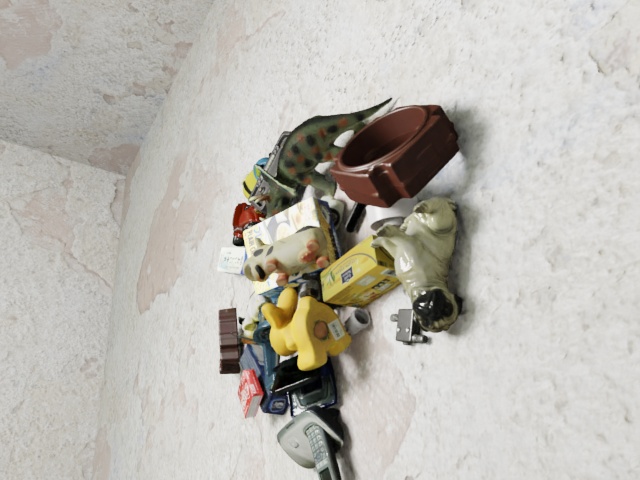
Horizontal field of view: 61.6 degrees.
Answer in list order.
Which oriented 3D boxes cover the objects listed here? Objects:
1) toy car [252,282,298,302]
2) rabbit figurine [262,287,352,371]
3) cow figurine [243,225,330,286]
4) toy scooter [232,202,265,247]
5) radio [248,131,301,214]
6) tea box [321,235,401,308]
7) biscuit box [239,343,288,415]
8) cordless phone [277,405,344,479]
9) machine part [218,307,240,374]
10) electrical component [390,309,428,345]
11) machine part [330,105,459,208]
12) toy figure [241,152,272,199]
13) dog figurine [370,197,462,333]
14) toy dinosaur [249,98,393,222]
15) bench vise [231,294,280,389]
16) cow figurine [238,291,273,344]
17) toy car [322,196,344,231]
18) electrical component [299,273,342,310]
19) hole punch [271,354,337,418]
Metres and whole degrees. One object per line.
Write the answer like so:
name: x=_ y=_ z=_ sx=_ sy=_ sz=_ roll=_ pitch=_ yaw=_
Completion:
toy car: x=-0.123 y=0.081 z=1.330 sx=0.109 sy=0.103 sz=0.161 roll=-17 pitch=79 yaw=55
rabbit figurine: x=-0.051 y=0.184 z=1.070 sx=0.162 sy=0.122 sz=0.173 roll=55 pitch=142 yaw=-3
cow figurine: x=-0.075 y=0.029 z=1.105 sx=0.195 sy=0.085 sz=0.127 roll=-26 pitch=30 yaw=18
toy scooter: x=-0.217 y=-0.064 z=1.609 sx=0.184 sy=0.075 sz=0.135 roll=-29 pitch=53 yaw=56
radio: x=-0.100 y=-0.177 z=1.438 sx=0.229 sy=0.073 sz=0.131 roll=-61 pitch=30 yaw=1
tea box: x=0.087 y=0.064 z=1.025 sx=0.169 sy=0.098 sz=0.068 roll=-38 pitch=47 yaw=43
biscuit box: x=-0.134 y=0.333 z=1.297 sx=0.062 sy=0.059 sz=0.203 roll=-66 pitch=31 yaw=14
cordless phone: x=-0.005 y=0.425 z=1.026 sx=0.146 sy=0.088 sz=0.184 roll=-49 pitch=43 yaw=35
machine part: x=-0.247 y=0.273 z=1.452 sx=0.179 sy=0.056 sz=0.179 roll=178 pitch=89 yaw=-80
electrical component: x=0.155 y=0.153 z=0.945 sx=0.094 sy=0.021 sz=0.063 roll=-9 pitch=69 yaw=56
machine part: x=0.132 y=-0.158 z=0.980 sx=0.201 sy=0.087 sz=0.202 roll=-45 pitch=26 yaw=-13
toy figure: x=-0.170 y=-0.183 z=1.581 sx=0.180 sy=0.082 sz=0.089 roll=-36 pitch=46 yaw=43
dog figurine: x=0.197 y=0.039 z=0.890 sx=0.172 sy=0.121 sz=0.190 roll=-34 pitch=78 yaw=0
toy dinosaur: x=-0.021 y=-0.202 z=1.237 sx=0.404 sy=0.192 sz=0.131 roll=-55 pitch=37 yaw=32
bench vise: x=-0.108 y=0.245 z=1.244 sx=0.223 sy=0.129 sz=0.241 roll=-48 pitch=35 yaw=42
cow figurine: x=-0.171 y=0.193 z=1.415 sx=0.167 sy=0.068 sz=0.098 roll=-56 pitch=34 yaw=27
toy car: x=-0.003 y=-0.004 z=1.247 sx=0.074 sy=0.056 sz=0.201 roll=27 pitch=100 yaw=52
electrical component: x=0.002 y=0.117 z=1.134 sx=0.045 sy=0.102 sz=0.078 roll=-39 pitch=49 yaw=37
hole punch: x=-0.027 y=0.291 z=1.100 sx=0.142 sy=0.092 sz=0.116 roll=-28 pitch=19 yaw=17
